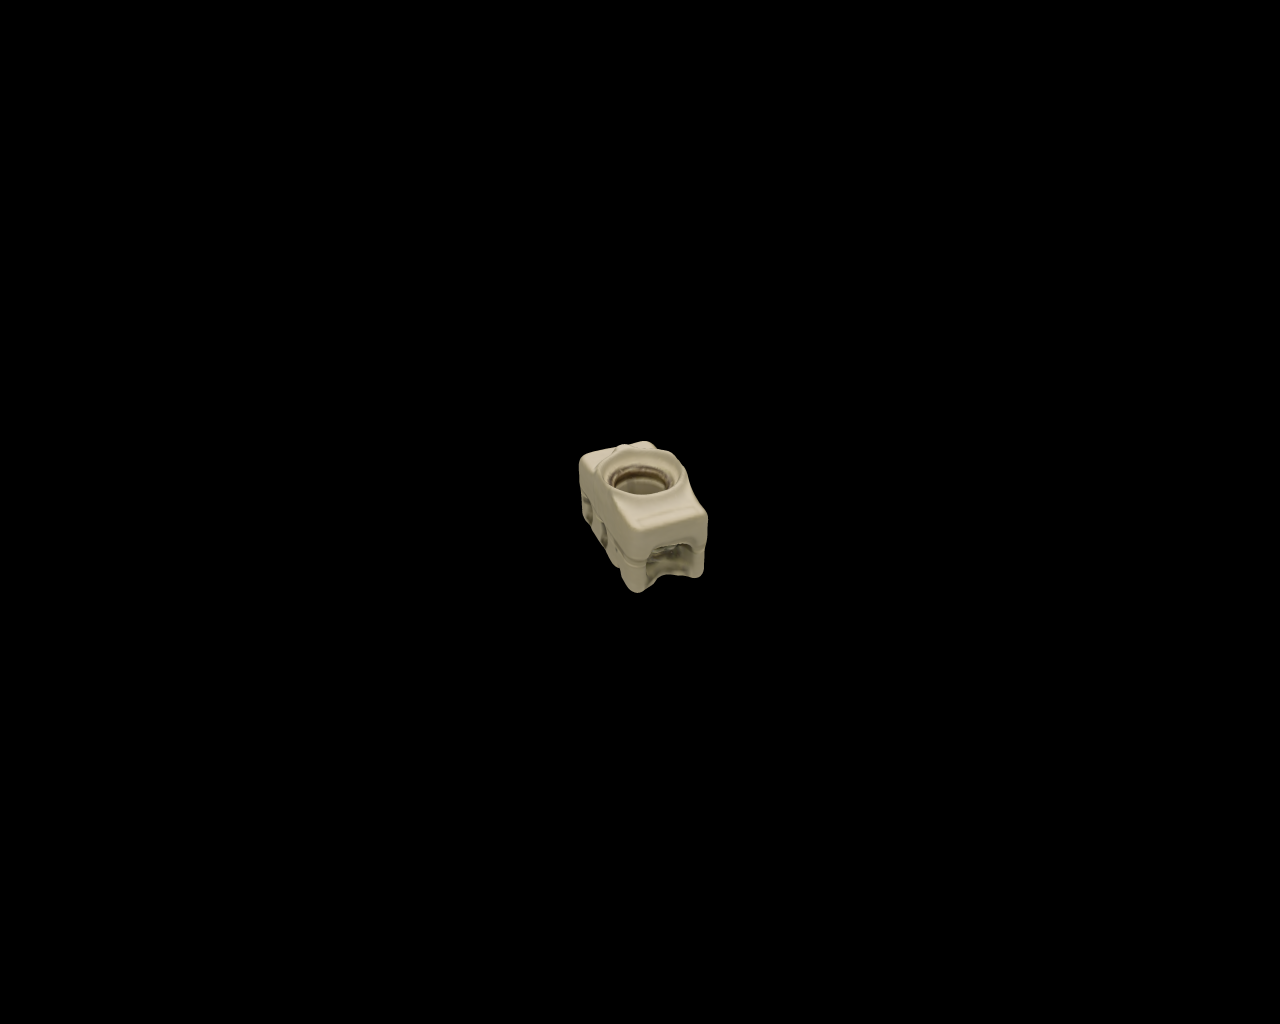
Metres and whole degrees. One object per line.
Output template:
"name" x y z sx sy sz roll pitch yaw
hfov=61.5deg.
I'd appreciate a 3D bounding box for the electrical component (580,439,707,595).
"electrical component" 0.001 -0.003 0.650 0.050 0.055 0.090 -13 38 -18
